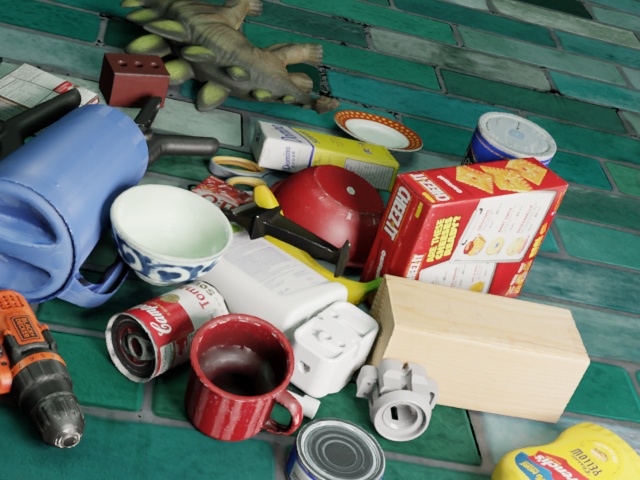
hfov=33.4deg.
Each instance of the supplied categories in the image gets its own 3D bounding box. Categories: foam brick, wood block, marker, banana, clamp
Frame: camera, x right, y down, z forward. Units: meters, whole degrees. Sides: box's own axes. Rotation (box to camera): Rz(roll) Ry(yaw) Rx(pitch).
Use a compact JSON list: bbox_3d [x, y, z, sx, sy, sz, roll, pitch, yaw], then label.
[{"bbox_3d":[-0.241,-0.207,1.388,0.078,0.051,0.053,-2,39,-29],"label":"foam brick"},{"bbox_3d":[0.155,0.112,1.095,0.206,0.091,0.090,11,34,-12],"label":"wood block"},{"bbox_3d":[-0.058,0.137,1.018,0.121,0.020,0.020,25,34,8],"label":"marker"},{"bbox_3d":[-0.016,0.018,1.167,0.198,0.069,0.037,38,2,25],"label":"banana"},{"bbox_3d":[-0.220,-0.127,1.297,0.171,0.039,0.120,-17,44,-41],"label":"clamp"},{"bbox_3d":[-0.355,-0.116,1.184,0.164,0.036,0.210,3,46,-8],"label":"clamp"}]

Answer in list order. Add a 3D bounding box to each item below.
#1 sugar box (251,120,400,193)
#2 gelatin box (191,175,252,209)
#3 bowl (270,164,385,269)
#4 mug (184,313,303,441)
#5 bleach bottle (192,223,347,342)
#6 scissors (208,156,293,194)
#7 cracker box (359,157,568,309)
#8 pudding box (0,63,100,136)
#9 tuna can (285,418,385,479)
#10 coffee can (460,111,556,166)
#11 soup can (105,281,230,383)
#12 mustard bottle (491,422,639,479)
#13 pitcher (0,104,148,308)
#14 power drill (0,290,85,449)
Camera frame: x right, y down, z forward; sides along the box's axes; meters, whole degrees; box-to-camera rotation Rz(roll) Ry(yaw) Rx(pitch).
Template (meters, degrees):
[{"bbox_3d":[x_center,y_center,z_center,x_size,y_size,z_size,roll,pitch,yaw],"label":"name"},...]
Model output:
[{"bbox_3d":[0.005,-0.108,1.358,0.176,0.048,0.093,13,17,-15],"label":"sugar box"},{"bbox_3d":[-0.108,-0.033,1.225,0.089,0.030,0.073,27,34,11],"label":"gelatin box"},{"bbox_3d":[0.022,-0.039,1.251,0.162,0.055,0.162,23,31,-15],"label":"bowl"},{"bbox_3d":[-0.066,0.133,0.952,0.117,0.082,0.093,31,47,11],"label":"mug"},{"bbox_3d":[-0.095,0.019,1.131,0.251,0.068,0.102,36,35,28],"label":"bleach bottle"},{"bbox_3d":[-0.039,-0.066,1.317,0.201,0.016,0.096,12,31,-10],"label":"scissors"},{"bbox_3d":[0.158,-0.002,1.194,0.213,0.164,0.072,-9,41,-36],"label":"cracker box"},{"bbox_3d":[-0.337,-0.165,1.293,0.113,0.039,0.090,22,36,9],"label":"pudding box"},{"bbox_3d":[0.014,0.200,0.951,0.086,0.034,0.086,13,34,-9],"label":"tuna can"},{"bbox_3d":[0.224,-0.077,1.354,0.102,0.140,0.103,13,34,-9],"label":"coffee can"},{"bbox_3d":[-0.141,0.085,1.007,0.069,0.069,0.102,37,37,24],"label":"soup can"},{"bbox_3d":[0.214,0.231,0.985,0.191,0.058,0.096,-11,43,-37],"label":"mustard bottle"},{"bbox_3d":[-0.257,-0.042,1.091,0.145,0.149,0.242,3,28,13],"label":"pitcher"},{"bbox_3d":[-0.305,0.117,0.891,0.187,0.057,0.185,-4,36,-35],"label":"power drill"}]
